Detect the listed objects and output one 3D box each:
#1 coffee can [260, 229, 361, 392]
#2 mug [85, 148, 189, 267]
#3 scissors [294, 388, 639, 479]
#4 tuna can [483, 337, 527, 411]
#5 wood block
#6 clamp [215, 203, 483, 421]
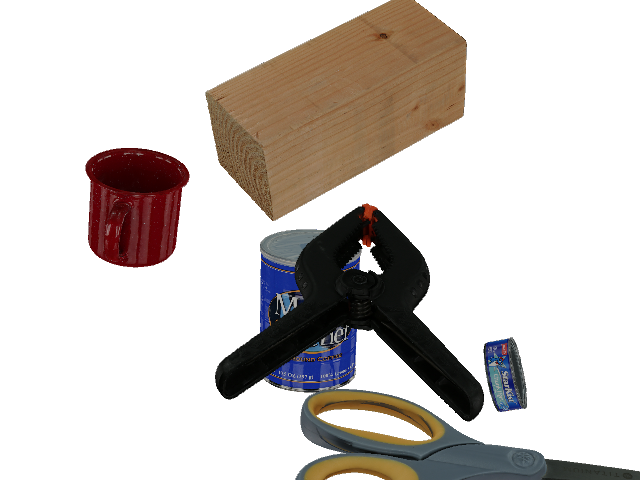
[{"bbox_3d":[-0.012,0.070,1.095,0.103,0.140,0.103,1,19,-1],"label":"coffee can"},{"bbox_3d":[-0.172,-0.023,0.970,0.093,0.081,0.117,11,29,1],"label":"mug"},{"bbox_3d":[0.076,0.110,0.469,0.202,0.016,0.096,14,32,22],"label":"scissors"},{"bbox_3d":[0.221,0.160,1.273,0.034,0.086,0.086,-12,-4,16],"label":"tuna can"},{"bbox_3d":[0.017,-0.117,0.915,0.205,0.090,0.091,-30,53,-19],"label":"wood block"},{"bbox_3d":[0.035,0.045,0.721,0.164,0.036,0.209,9,35,9],"label":"clamp"}]
